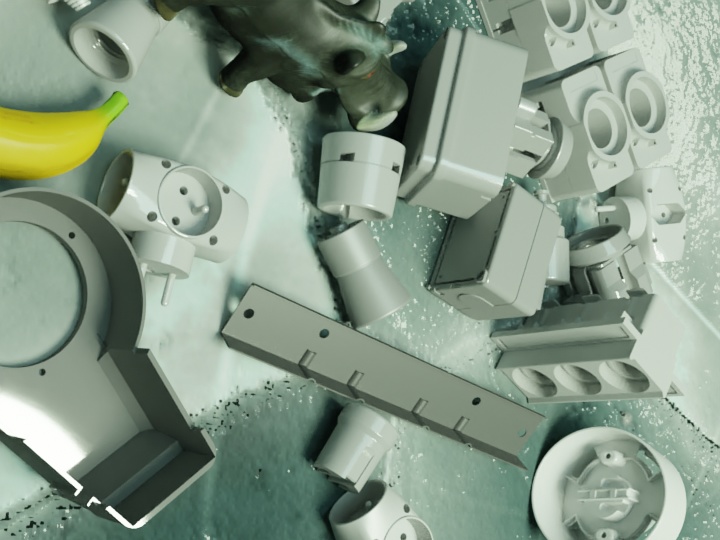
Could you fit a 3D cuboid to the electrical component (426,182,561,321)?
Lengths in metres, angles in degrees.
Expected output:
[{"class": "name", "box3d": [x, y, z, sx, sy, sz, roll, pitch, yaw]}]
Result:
[{"class": "electrical component", "box3d": [0.101, -0.016, 0.771, 0.061, 0.062, 0.096, 32, 66, -30]}]

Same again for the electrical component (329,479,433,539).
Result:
[{"class": "electrical component", "box3d": [0.007, 0.188, 0.685, 0.079, 0.044, 0.077, -42, 109, -33]}]

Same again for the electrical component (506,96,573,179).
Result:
[{"class": "electrical component", "box3d": [0.123, -0.095, 0.794, 0.055, 0.066, 0.048, 17, 46, -23]}]

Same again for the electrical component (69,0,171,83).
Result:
[{"class": "electrical component", "box3d": [-0.132, -0.146, 0.625, 0.044, 0.044, 0.065, 46, 55, -24]}]

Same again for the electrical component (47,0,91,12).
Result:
[{"class": "electrical component", "box3d": [-0.175, -0.181, 0.595, 0.043, 0.043, 0.081, -40, 108, -33]}]

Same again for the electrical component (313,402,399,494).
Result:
[{"class": "electrical component", "box3d": [-0.003, 0.115, 0.690, 0.040, 0.040, 0.046, 44, 67, -25]}]

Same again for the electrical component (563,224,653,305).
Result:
[{"class": "electrical component", "box3d": [0.188, 0.000, 0.837, 0.078, 0.058, 0.057, -30, 105, -32]}]

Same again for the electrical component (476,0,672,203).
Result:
[{"class": "electrical component", "box3d": [0.171, -0.160, 0.843, 0.105, 0.060, 0.186, -28, 101, -36]}]

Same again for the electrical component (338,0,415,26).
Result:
[{"class": "electrical component", "box3d": [-0.005, -0.211, 0.723, 0.099, 0.048, 0.099, -48, 112, -31]}]

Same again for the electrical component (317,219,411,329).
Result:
[{"class": "electrical component", "box3d": [0.000, 0.000, 0.707, 0.044, 0.044, 0.065, -32, 99, -35]}]

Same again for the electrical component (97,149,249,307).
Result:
[{"class": "electrical component", "box3d": [-0.112, -0.019, 0.621, 0.077, 0.044, 0.079, 22, 71, -33]}]

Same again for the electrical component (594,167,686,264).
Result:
[{"class": "electrical component", "box3d": [0.224, -0.043, 0.879, 0.079, 0.043, 0.077, -6, 90, -29]}]

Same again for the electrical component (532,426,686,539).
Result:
[{"class": "electrical component", "box3d": [0.186, 0.168, 0.792, 0.064, 0.099, 0.099, 28, 68, -38]}]

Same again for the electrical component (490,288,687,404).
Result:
[{"class": "electrical component", "box3d": [0.167, 0.056, 0.774, 0.078, 0.121, 0.063, 46, 58, -24]}]

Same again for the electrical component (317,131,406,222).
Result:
[{"class": "electrical component", "box3d": [0.000, -0.060, 0.706, 0.055, 0.055, 0.047, 14, 79, -35]}]

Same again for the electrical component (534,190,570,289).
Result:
[{"class": "electrical component", "box3d": [0.138, -0.021, 0.813, 0.040, 0.040, 0.078, 7, 79, -36]}]

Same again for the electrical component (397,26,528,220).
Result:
[{"class": "electrical component", "box3d": [0.067, -0.101, 0.741, 0.057, 0.078, 0.113, 16, 73, -10]}]
